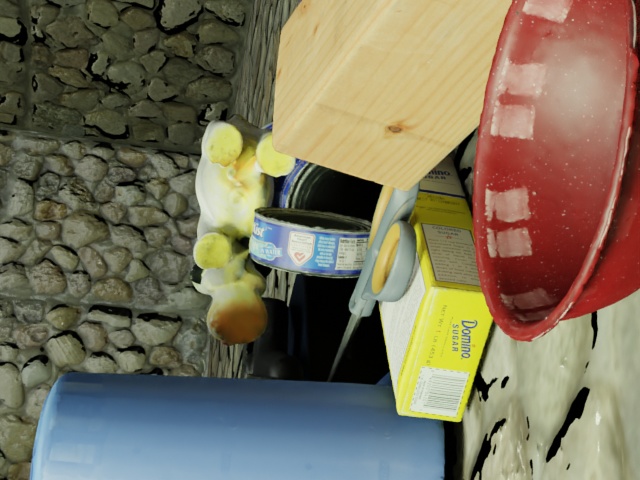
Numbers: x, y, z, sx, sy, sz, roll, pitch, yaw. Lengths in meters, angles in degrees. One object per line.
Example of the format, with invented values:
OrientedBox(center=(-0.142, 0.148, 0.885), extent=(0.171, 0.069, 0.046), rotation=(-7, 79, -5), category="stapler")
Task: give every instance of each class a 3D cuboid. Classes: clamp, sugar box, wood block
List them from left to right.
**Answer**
OrientedBox(center=(-0.042, 0.103, 0.844), extent=(0.210, 0.036, 0.165), rotation=(-93, 16, -53), category="clamp")
OrientedBox(center=(0.067, 0.022, 0.669), extent=(0.176, 0.048, 0.093), rotation=(-90, 11, -59), category="sugar box")
OrientedBox(center=(0.058, -0.119, 0.534), extent=(0.206, 0.090, 0.090), rotation=(135, 145, -53), category="wood block")

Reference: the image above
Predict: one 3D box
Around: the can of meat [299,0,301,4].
OrientedBox(center=(0.030, -0.202, 0.909), extent=(0.058, 0.102, 0.084), rotation=(-35, 38, 42), category="can of meat")

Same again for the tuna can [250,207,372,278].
OrientedBox(center=(-0.005, 0.001, 0.734), extent=(0.086, 0.086, 0.034), rotation=(-127, 44, -78), category="tuna can")

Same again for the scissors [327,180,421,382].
OrientedBox(center=(0.030, 0.043, 0.668), extent=(0.096, 0.016, 0.202), rotation=(-93, 15, -58), category="scissors")

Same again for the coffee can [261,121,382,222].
OrientedBox(center=(-0.002, -0.041, 0.882), extent=(0.140, 0.102, 0.103), rotation=(-143, 60, -65), category="coffee can")

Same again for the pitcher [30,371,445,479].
OrientedBox(center=(-0.049, 0.155, 0.655), extent=(0.149, 0.242, 0.145), rotation=(-94, 9, -75), category="pitcher")

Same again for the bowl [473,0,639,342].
OrientedBox(center=(0.109, -0.039, 0.411), extent=(0.162, 0.055, 0.162), rotation=(-173, 90, -81), category="bowl")
